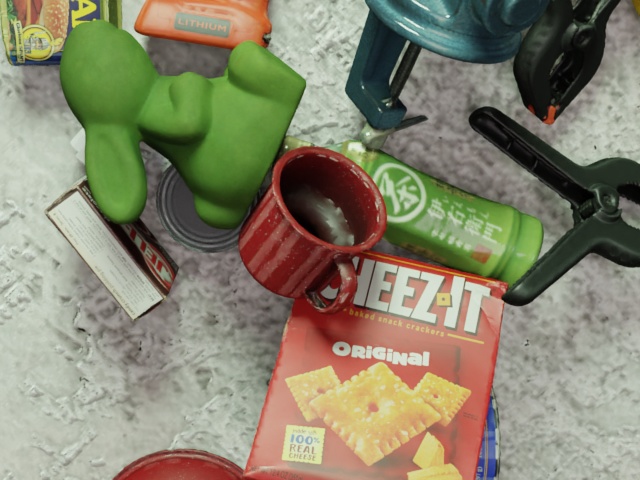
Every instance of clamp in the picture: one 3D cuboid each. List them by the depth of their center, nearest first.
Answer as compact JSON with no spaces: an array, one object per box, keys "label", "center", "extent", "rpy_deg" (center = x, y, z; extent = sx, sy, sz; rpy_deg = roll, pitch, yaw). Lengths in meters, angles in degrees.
[{"label":"clamp","center":[0.185,-0.168,0.815],"extent":[0.120,0.039,0.172],"rpy_deg":[2,124,-27]},{"label":"clamp","center":[0.214,-0.034,0.857],"extent":[0.209,0.036,0.164],"rpy_deg":[-4,71,-26]}]

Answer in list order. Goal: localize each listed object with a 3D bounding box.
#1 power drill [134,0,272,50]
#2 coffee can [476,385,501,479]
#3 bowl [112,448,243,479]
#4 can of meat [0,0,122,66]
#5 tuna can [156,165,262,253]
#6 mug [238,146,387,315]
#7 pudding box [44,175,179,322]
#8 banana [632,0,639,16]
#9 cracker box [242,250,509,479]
[{"label":"power drill","center":[-0.091,-0.244,0.812],"extent":[0.184,0.057,0.188],"rpy_deg":[10,103,-5]},{"label":"coffee can","center":[0.071,0.166,0.890],"extent":[0.140,0.103,0.103],"rpy_deg":[0,103,-2]},{"label":"bowl","center":[-0.121,0.267,0.932],"extent":[0.162,0.055,0.162],"rpy_deg":[0,103,-2]},{"label":"can of meat","center":[-0.199,-0.183,0.824],"extent":[0.084,0.057,0.102],"rpy_deg":[0,103,0]},{"label":"tuna can","center":[-0.090,-0.034,0.873],"extent":[0.086,0.034,0.086],"rpy_deg":[0,103,-2]},{"label":"mug","center":[-0.005,0.001,0.789],"extent":[0.093,0.082,0.117],"rpy_deg":[-7,61,-36]},{"label":"pudding box","center":[-0.163,0.002,0.850],"extent":[0.039,0.090,0.113],"rpy_deg":[-38,101,7]},{"label":"banana","center":[0.288,-0.126,0.853],"extent":[0.069,0.037,0.198],"rpy_deg":[-13,95,-33]},{"label":"cracker box","center":[0.046,0.115,0.816],"extent":[0.164,0.213,0.072],"rpy_deg":[13,147,5]}]
